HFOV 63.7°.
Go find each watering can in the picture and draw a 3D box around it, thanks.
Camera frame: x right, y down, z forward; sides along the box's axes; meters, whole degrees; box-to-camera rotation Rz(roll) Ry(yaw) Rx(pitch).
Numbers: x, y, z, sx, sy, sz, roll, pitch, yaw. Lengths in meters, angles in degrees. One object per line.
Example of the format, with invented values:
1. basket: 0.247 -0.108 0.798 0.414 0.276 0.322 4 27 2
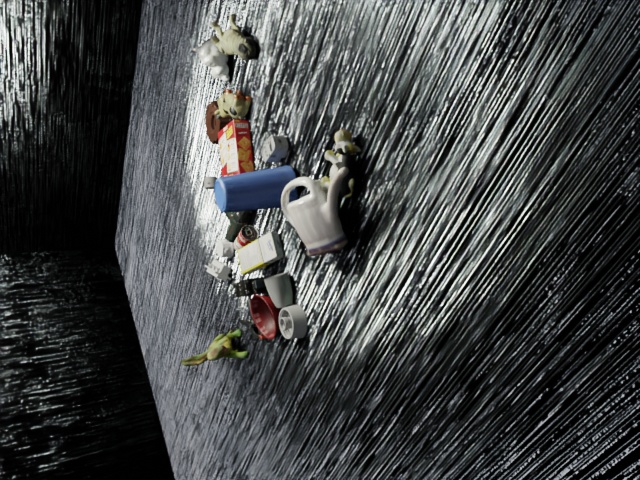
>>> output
1. watering can: 0.004 -0.068 1.361 0.345 0.105 0.223 -12 105 58

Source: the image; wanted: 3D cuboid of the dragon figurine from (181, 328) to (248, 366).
1. dragon figurine: -0.440 0.445 2.060 0.405 0.244 0.123 -24 78 54

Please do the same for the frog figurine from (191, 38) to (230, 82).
1. frog figurine: -0.398 -0.696 1.998 0.121 0.139 0.159 -35 93 24
